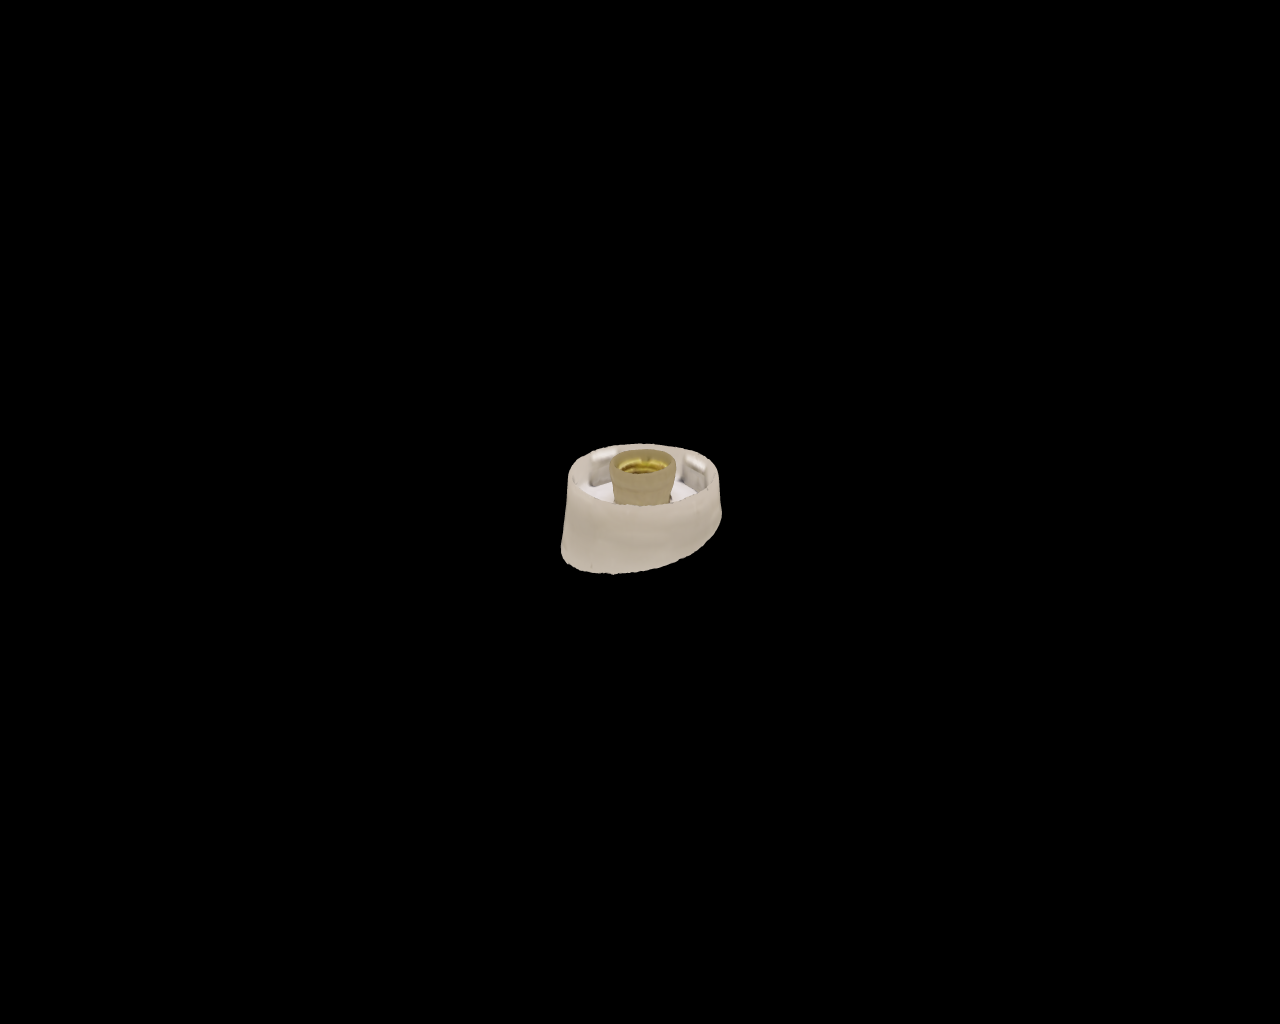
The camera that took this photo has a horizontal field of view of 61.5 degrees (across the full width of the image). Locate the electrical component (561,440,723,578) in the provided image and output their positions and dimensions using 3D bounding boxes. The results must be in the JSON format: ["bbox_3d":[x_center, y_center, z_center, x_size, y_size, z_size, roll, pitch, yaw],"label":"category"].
[{"bbox_3d":[0.001,-0.003,0.650,0.099,0.064,0.099,0,27,0],"label":"electrical component"}]
